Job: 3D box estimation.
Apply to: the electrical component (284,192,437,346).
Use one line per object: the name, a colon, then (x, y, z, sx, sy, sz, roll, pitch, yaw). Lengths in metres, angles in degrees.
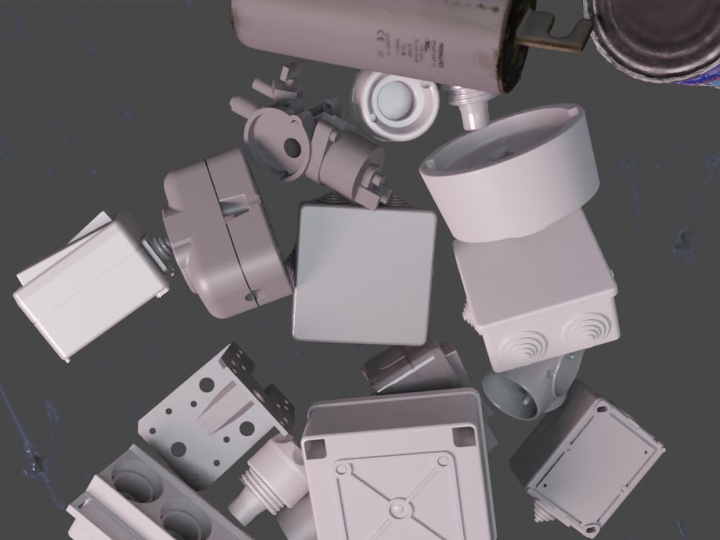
electrical component: (0.000, 0.000, 0.705, 0.100, 0.048, 0.099, 3, 100, -7)

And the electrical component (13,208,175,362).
electrical component: (-0.163, 0.001, 0.680, 0.096, 0.061, 0.061, -36, 102, 0)

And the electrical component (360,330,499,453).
electrical component: (0.053, 0.094, 0.721, 0.061, 0.061, 0.096, -32, 102, 0)

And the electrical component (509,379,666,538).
electrical component: (0.149, 0.132, 0.740, 0.062, 0.061, 0.096, 37, 94, -11)

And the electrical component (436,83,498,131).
electrical component: (0.071, -0.122, 0.695, 0.048, 0.048, 0.062, -14, 108, -4)

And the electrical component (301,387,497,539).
electrical component: (0.026, 0.135, 0.667, 0.109, 0.056, 0.108, -6, 107, 8)

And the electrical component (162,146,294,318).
electrical component: (-0.085, -0.022, 0.671, 0.059, 0.053, 0.095, -20, 64, -2)

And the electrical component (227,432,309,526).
electrical component: (-0.060, 0.142, 0.714, 0.062, 0.043, 0.043, -43, 102, -11)

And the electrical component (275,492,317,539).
electrical component: (-0.013, 0.157, 0.734, 0.081, 0.043, 0.043, -35, 102, 0)

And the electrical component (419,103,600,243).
electrical component: (0.099, -0.056, 0.680, 0.108, 0.108, 0.060, -24, 108, -2)

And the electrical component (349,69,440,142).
electrical component: (0.023, -0.109, 0.690, 0.055, 0.047, 0.055, -1, 100, -7)

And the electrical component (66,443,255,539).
electrical component: (-0.124, 0.180, 0.697, 0.121, 0.079, 0.063, 37, 119, 7)

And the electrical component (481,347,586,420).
electrical component: (0.122, 0.070, 0.728, 0.077, 0.044, 0.079, -49, 145, -30)

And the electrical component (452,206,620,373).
electrical component: (0.114, 0.012, 0.693, 0.100, 0.099, 0.048, -16, 130, 5)
